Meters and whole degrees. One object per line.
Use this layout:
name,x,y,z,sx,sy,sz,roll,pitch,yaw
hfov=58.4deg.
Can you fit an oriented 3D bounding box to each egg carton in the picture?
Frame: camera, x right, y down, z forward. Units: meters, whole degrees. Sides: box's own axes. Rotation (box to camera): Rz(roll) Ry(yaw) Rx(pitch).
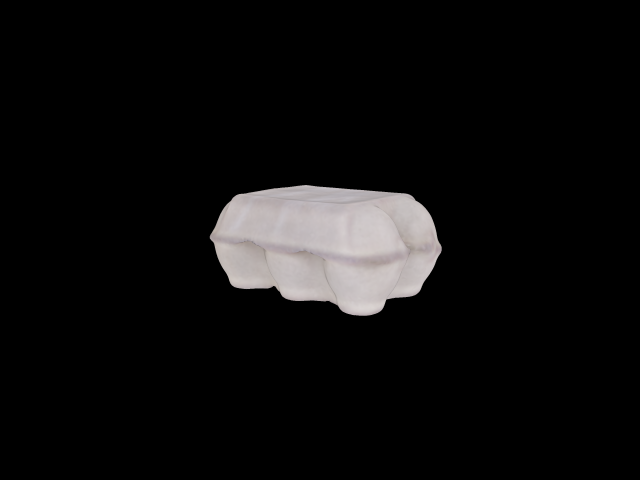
egg carton,0.004,0.001,0.400,0.149,0.069,0.107,8,14,35
